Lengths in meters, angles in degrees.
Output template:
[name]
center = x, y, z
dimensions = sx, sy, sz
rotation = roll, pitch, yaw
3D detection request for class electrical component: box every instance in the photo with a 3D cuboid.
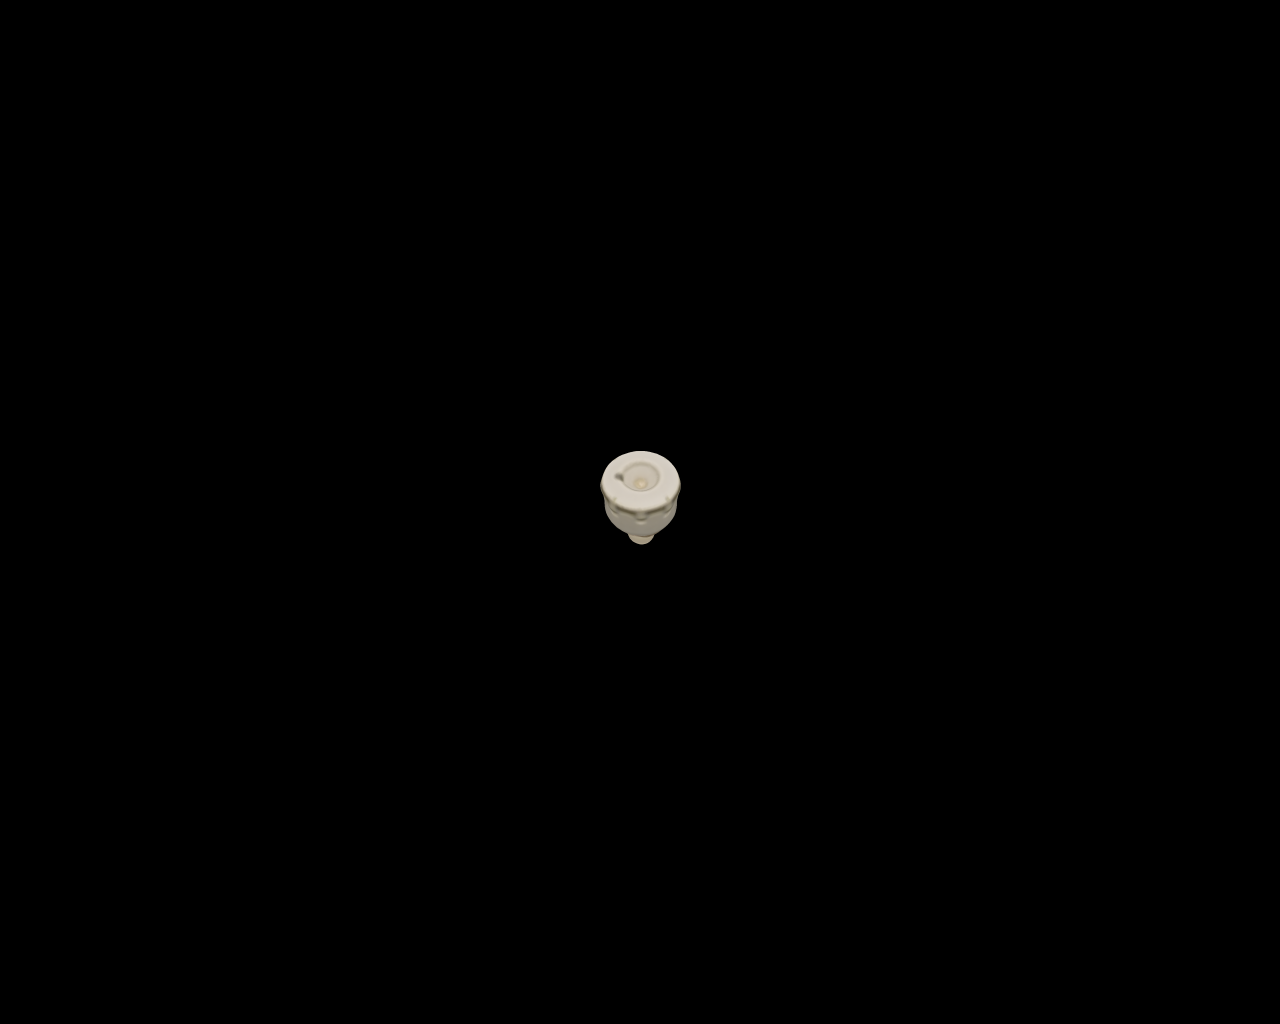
[electrical component]
center = 0.001, -0.003, 0.650
dimensions = 0.048, 0.048, 0.062
rotation = 0, -38, 0
